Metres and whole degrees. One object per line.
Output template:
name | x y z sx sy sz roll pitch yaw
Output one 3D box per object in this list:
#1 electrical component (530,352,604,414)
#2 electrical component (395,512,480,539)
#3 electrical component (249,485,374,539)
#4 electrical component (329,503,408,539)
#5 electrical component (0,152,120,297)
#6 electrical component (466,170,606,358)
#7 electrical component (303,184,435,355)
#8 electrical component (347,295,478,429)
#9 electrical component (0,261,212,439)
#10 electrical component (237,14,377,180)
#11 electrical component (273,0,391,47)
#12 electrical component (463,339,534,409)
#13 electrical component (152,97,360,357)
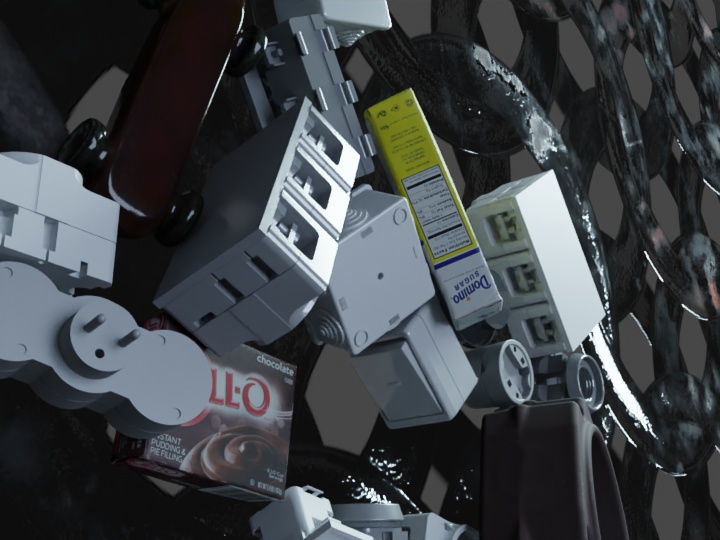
electrical component | 0.189 0.108 0.998 0.058 0.057 0.078 34 52 -41
electrical component | 0.058 0.216 0.789 0.089 0.056 0.050 37 50 -40
electrical component | -0.037 0.173 0.666 0.042 0.081 0.063 34 24 -42
electrical component | 0.001 0.187 0.724 0.078 0.058 0.057 15 69 -49
electrical component | -0.178 -0.025 0.570 0.089 0.050 0.055 24 59 -47
electrical component | 0.160 -0.004 0.996 0.089 0.062 0.150 -34 105 -52
electrical component | 0.000 0.000 0.756 0.100 0.048 0.099 -35 122 -28
electrical component | 0.040 0.077 0.809 0.061 0.062 0.096 -47 115 -49
electrical component | -0.137 0.038 0.551 0.138 0.074 0.052 27 57 -24
electrical component | -0.040 -0.116 0.772 0.079 0.063 0.121 -27 100 -53
electrical component | -0.028 -0.226 0.838 0.100 0.048 0.099 -9 85 -53
electrical component | 0.113 0.090 0.913 0.055 0.047 0.055 22 61 -47
electrical component | -0.057 -0.026 0.663 0.062 0.089 0.150 45 31 -23
